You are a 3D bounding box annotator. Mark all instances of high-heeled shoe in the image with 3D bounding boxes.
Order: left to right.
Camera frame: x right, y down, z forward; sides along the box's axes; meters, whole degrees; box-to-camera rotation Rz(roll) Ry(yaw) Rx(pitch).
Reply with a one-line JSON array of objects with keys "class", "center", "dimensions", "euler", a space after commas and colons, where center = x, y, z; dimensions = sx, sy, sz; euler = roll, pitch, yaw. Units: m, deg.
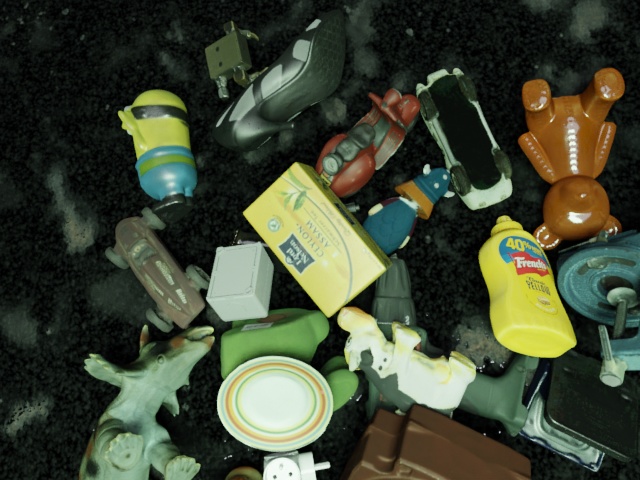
[{"class": "high-heeled shoe", "center": [-0.057, -0.229, 0.773], "dimensions": [0.145, 0.086, 0.249], "euler": [5, 60, 35]}]

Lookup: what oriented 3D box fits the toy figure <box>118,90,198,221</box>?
[{"class": "toy figure", "center": [-0.214, -0.121, 0.747], "dimensions": [0.089, 0.082, 0.180], "euler": [-17, 74, -11]}]

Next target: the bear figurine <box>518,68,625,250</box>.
[{"class": "bear figurine", "center": [0.317, -0.093, 0.677], "dimensions": [0.120, 0.131, 0.196], "euler": [-3, 74, 17]}]

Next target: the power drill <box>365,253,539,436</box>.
[{"class": "power drill", "center": [0.158, 0.145, 0.670], "dimensions": [0.207, 0.086, 0.232], "euler": [11, 83, 3]}]

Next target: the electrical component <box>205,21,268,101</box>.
[{"class": "electrical component", "center": [-0.123, -0.262, 0.784], "dimensions": [0.078, 0.045, 0.102], "euler": [-26, 75, 29]}]

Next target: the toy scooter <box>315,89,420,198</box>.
[{"class": "toy scooter", "center": [0.062, -0.133, 0.698], "dimensions": [0.184, 0.135, 0.075], "euler": [-44, 81, -2]}]

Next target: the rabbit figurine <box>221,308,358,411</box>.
[{"class": "rabbit figurine", "center": [-0.036, 0.176, 0.680], "dimensions": [0.159, 0.121, 0.170], "euler": [-9, 97, -4]}]

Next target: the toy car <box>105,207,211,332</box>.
[{"class": "toy car", "center": [-0.216, 0.034, 0.701], "dimensions": [0.089, 0.053, 0.202], "euler": [-44, 53, -2]}]

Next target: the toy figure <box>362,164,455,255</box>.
[{"class": "toy figure", "center": [0.112, -0.041, 0.717], "dimensions": [0.154, 0.064, 0.058], "euler": [-44, 43, -8]}]

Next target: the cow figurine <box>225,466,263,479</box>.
[{"class": "cow figurine", "center": [-0.101, 0.364, 0.625], "dimensions": [0.086, 0.127, 0.195], "euler": [2, 50, 3]}]

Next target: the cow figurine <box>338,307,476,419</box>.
[{"class": "cow figurine", "center": [0.085, 0.145, 0.615], "dimensions": [0.167, 0.068, 0.098], "euler": [26, 93, 11]}]

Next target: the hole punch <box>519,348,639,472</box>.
[{"class": "hole punch", "center": [0.313, 0.205, 0.653], "dimensions": [0.142, 0.092, 0.116], "euler": [24, 54, 11]}]

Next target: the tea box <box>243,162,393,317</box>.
[{"class": "tea box", "center": [-0.001, -0.002, 0.667], "dimensions": [0.098, 0.068, 0.169], "euler": [-43, 83, 14]}]

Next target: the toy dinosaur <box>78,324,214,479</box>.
[{"class": "toy dinosaur", "center": [-0.240, 0.293, 0.654], "dimensions": [0.131, 0.192, 0.404], "euler": [13, 95, -34]}]

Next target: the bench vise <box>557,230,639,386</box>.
[{"class": "bench vise", "center": [0.348, 0.051, 0.564], "dimensions": [0.128, 0.224, 0.240], "euler": [55, 50, -23]}]

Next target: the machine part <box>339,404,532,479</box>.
[{"class": "machine part", "center": [0.122, 0.293, 0.588], "dimensions": [0.202, 0.087, 0.200], "euler": [25, 126, 9]}]

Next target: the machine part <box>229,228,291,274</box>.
[{"class": "machine part", "center": [-0.055, 0.014, 0.732], "dimensions": [0.139, 0.039, 0.084], "euler": [3, 89, 3]}]

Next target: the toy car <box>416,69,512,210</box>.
[{"class": "toy car", "center": [0.195, -0.139, 0.729], "dimensions": [0.073, 0.056, 0.201], "euler": [-22, 78, 7]}]
